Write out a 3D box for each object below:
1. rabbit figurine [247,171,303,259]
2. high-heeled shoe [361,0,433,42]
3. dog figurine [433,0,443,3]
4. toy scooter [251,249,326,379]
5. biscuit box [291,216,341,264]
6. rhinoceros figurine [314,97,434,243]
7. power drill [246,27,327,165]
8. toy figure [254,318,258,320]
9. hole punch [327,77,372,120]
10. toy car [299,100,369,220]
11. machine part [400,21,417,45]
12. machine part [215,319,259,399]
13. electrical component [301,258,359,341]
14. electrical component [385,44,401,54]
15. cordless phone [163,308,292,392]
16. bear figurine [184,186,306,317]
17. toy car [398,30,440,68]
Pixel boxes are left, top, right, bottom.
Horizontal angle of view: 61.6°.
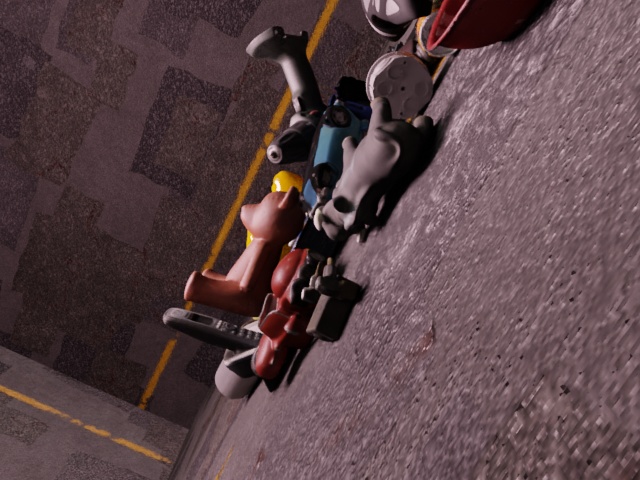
[{"bbox_3d":[-0.056,-0.041,1.017,0.122,0.162,0.173,-76,-4,-73],"label":"rabbit figurine"},{"bbox_3d":[0.101,-0.262,0.632,0.248,0.086,0.145,43,-148,-73],"label":"high-heeled shoe"},{"bbox_3d":[0.183,-0.385,0.801,0.172,0.121,0.190,-61,-9,-7],"label":"dog figurine"},{"bbox_3d":[-0.032,0.082,0.671,0.135,0.075,0.184,127,165,-65],"label":"toy scooter"},{"bbox_3d":[-0.002,-0.003,0.828,0.202,0.063,0.059,-63,4,6],"label":"biscuit box"},{"bbox_3d":[0.055,-0.065,0.587,0.190,0.073,0.112,127,157,-55],"label":"rhinoceros figurine"},{"bbox_3d":[-0.035,-0.224,0.839,0.086,0.207,0.232,-33,-7,39],"label":"power drill"},{"bbox_3d":[-0.078,0.095,1.016,0.082,0.089,0.180,-57,0,22],"label":"toy figure"},{"bbox_3d":[0.067,-0.188,0.819,0.142,0.116,0.092,-71,1,-57],"label":"hole punch"},{"bbox_3d":[0.035,-0.100,0.725,0.109,0.103,0.162,120,161,-58],"label":"toy car"},{"bbox_3d":[0.185,-0.389,1.005,0.139,0.039,0.084,131,159,-63],"label":"machine part"},{"bbox_3d":[-0.134,0.218,0.970,0.243,0.079,0.079,-59,7,46],"label":"machine part"},{"bbox_3d":[0.006,0.061,0.553,0.078,0.045,0.102,-63,5,-10],"label":"electrical component"},{"bbox_3d":[0.127,-0.297,1.013,0.134,0.058,0.115,122,170,-48],"label":"electrical component"},{"bbox_3d":[-0.132,0.134,0.786,0.146,0.184,0.088,-102,34,-81],"label":"cordless phone"},{"bbox_3d":[-0.100,0.007,0.776,0.120,0.132,0.195,-58,-16,-87],"label":"bear figurine"},{"bbox_3d":[0.133,-0.263,0.806,0.089,0.053,0.202,-41,14,24],"label":"toy car"}]
